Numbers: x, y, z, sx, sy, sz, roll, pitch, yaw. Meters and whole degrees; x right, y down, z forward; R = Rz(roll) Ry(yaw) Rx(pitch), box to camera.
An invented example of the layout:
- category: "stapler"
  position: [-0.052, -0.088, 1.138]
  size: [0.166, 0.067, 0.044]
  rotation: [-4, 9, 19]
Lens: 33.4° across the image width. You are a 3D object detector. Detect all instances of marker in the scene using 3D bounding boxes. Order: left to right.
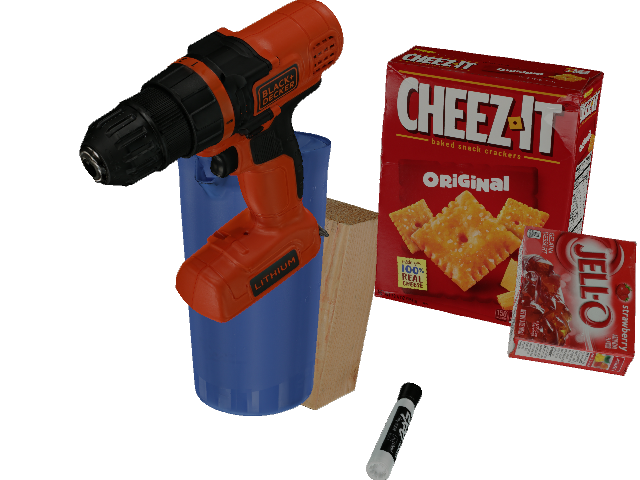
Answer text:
- category: "marker"
  position: [0.061, 0.150, 0.859]
  size: [0.020, 0.020, 0.121]
  rotation: [0, 24, 19]

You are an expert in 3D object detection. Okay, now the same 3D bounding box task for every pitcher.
- category: "pitcher"
  position: [-0.054, 0.022, 0.949]
  size: [0.149, 0.243, 0.145]
  rotation: [-5, 17, -21]

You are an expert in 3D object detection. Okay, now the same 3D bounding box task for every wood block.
- category: "wood block"
  position: [-0.002, 0.065, 1.164]
  size: [0.090, 0.206, 0.090]
  rotation: [18, 17, 27]

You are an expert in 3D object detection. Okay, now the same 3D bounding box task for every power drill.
- category: "power drill"
  position: [-0.058, -0.037, 0.656]
  size: [0.184, 0.188, 0.057]
  rotation: [-35, 56, -30]

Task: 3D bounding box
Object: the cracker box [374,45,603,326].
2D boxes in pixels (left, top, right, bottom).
- category: "cracker box"
  position: [0.134, -0.041, 0.887]
  size: [0.164, 0.214, 0.072]
  rotation: [13, 27, 23]

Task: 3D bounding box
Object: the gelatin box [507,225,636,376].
- category: "gelatin box"
  position: [0.161, 0.036, 0.676]
  size: [0.073, 0.089, 0.030]
  rotation: [9, -35, 7]
